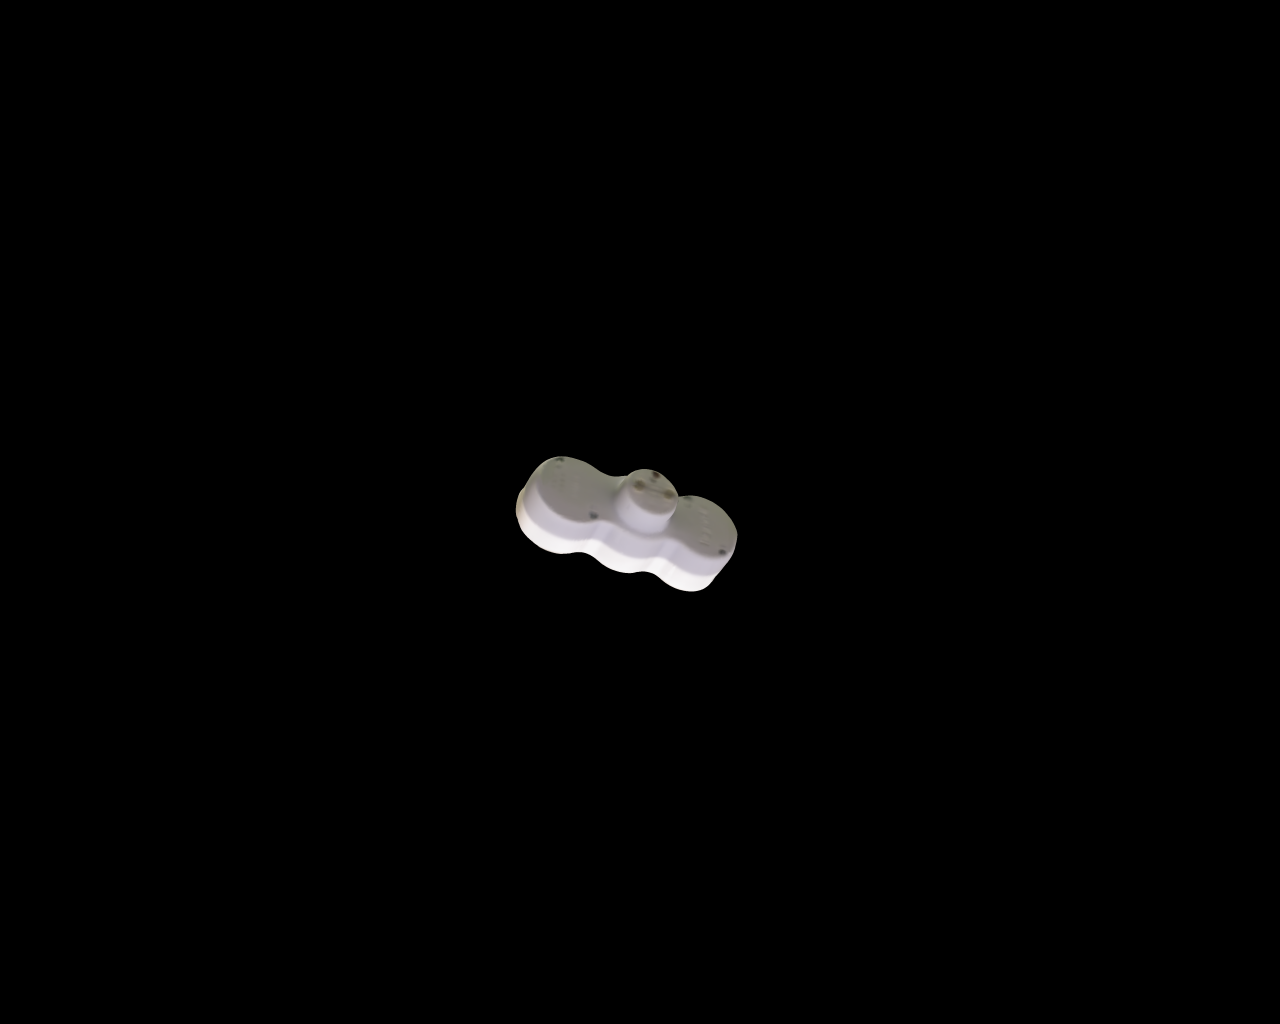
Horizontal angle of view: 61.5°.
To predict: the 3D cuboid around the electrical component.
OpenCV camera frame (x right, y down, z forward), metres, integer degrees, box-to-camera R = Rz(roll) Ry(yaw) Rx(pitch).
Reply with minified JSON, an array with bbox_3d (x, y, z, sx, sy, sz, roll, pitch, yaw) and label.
[{"bbox_3d":[0.001,-0.003,0.650,0.138,0.052,0.073,18,-44,-19],"label":"electrical component"}]
